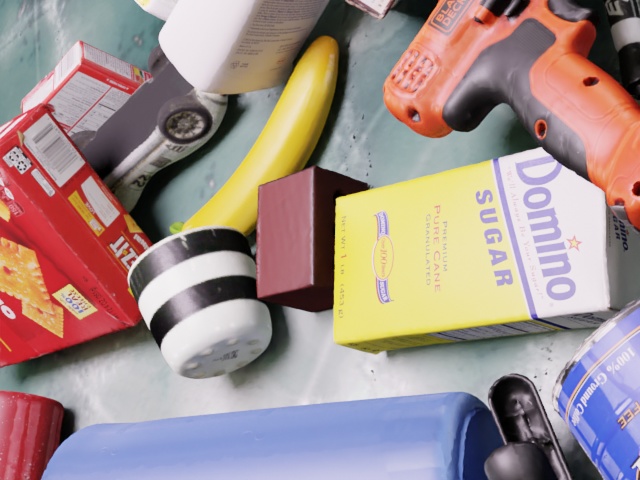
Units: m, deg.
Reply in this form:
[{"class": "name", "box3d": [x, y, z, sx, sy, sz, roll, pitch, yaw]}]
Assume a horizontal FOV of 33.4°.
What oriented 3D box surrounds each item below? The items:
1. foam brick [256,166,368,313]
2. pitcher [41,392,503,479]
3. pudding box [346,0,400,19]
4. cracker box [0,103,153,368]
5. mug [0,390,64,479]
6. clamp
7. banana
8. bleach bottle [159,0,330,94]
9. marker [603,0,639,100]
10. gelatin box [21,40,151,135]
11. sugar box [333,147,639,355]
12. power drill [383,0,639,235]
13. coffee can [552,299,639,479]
[{"class": "foam brick", "box3d": [-0.004, 0.001, 0.671, 0.051, 0.052, 0.078, -15, 70, 41]}, {"class": "pitcher", "box3d": [-0.018, 0.145, 0.578, 0.243, 0.144, 0.149, -13, 61, 25]}, {"class": "pudding box", "box3d": [0.054, -0.192, 0.642, 0.114, 0.039, 0.090, -59, 2, 17]}, {"class": "cracker box", "box3d": [-0.240, 0.009, 0.821, 0.214, 0.164, 0.072, -19, 25, 39]}, {"class": "mug", "box3d": [-0.250, 0.167, 0.851, 0.117, 0.093, 0.081, 124, 153, -70]}, {"class": "clamp", "box3d": [0.112, 0.145, 0.469, 0.039, 0.120, 0.171, -27, 84, 18]}, {"class": "banana", "box3d": [-0.045, -0.051, 0.735, 0.198, 0.037, 0.070, -47, 53, 25]}, {"class": "bleach bottle", "box3d": [-0.004, -0.201, 0.659, 0.068, 0.102, 0.251, 51, 128, 16]}, {"class": "marker", "box3d": [0.160, -0.130, 0.569, 0.020, 0.020, 0.121, -24, 63, 38]}, {"class": "gelatin box", "box3d": [-0.188, -0.114, 0.867, 0.089, 0.073, 0.030, -37, 48, 33]}, {"class": "sugar box", "box3d": [0.086, 0.007, 0.586, 0.177, 0.048, 0.093, -14, 69, 42]}, {"class": "power drill", "box3d": [0.136, -0.100, 0.513, 0.184, 0.057, 0.188, -55, 46, 10]}, {"class": "coffee can", "box3d": [0.176, 0.096, 0.434, 0.103, 0.102, 0.140, -49, 50, 23]}]
